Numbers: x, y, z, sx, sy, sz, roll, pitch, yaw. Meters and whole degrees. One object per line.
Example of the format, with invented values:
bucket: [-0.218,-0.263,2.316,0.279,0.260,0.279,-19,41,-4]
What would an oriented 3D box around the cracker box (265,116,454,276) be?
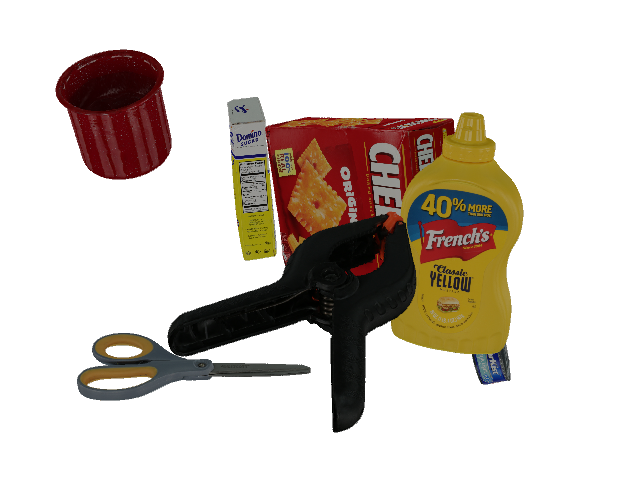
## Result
cracker box: [0.041,-0.038,1.067,0.071,0.164,0.214,-18,17,-37]

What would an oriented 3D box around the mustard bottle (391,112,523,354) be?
mustard bottle: [0.112,-0.007,0.854,0.096,0.192,0.058,9,20,16]

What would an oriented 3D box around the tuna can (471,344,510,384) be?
tuna can: [0.199,0.126,1.259,0.034,0.086,0.086,-12,-3,14]

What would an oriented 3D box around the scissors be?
scissors: [-0.119,0.106,0.959,0.201,0.016,0.096,-7,32,-18]

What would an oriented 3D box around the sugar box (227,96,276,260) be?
sugar box: [-0.084,-0.074,1.283,0.048,0.176,0.093,-8,25,-5]

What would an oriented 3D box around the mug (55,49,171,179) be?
mug: [-0.180,-0.116,0.945,0.093,0.081,0.117,-14,45,-8]

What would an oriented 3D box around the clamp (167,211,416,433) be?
clamp: [0.011,0.041,0.616,0.120,0.039,0.171,34,49,26]
